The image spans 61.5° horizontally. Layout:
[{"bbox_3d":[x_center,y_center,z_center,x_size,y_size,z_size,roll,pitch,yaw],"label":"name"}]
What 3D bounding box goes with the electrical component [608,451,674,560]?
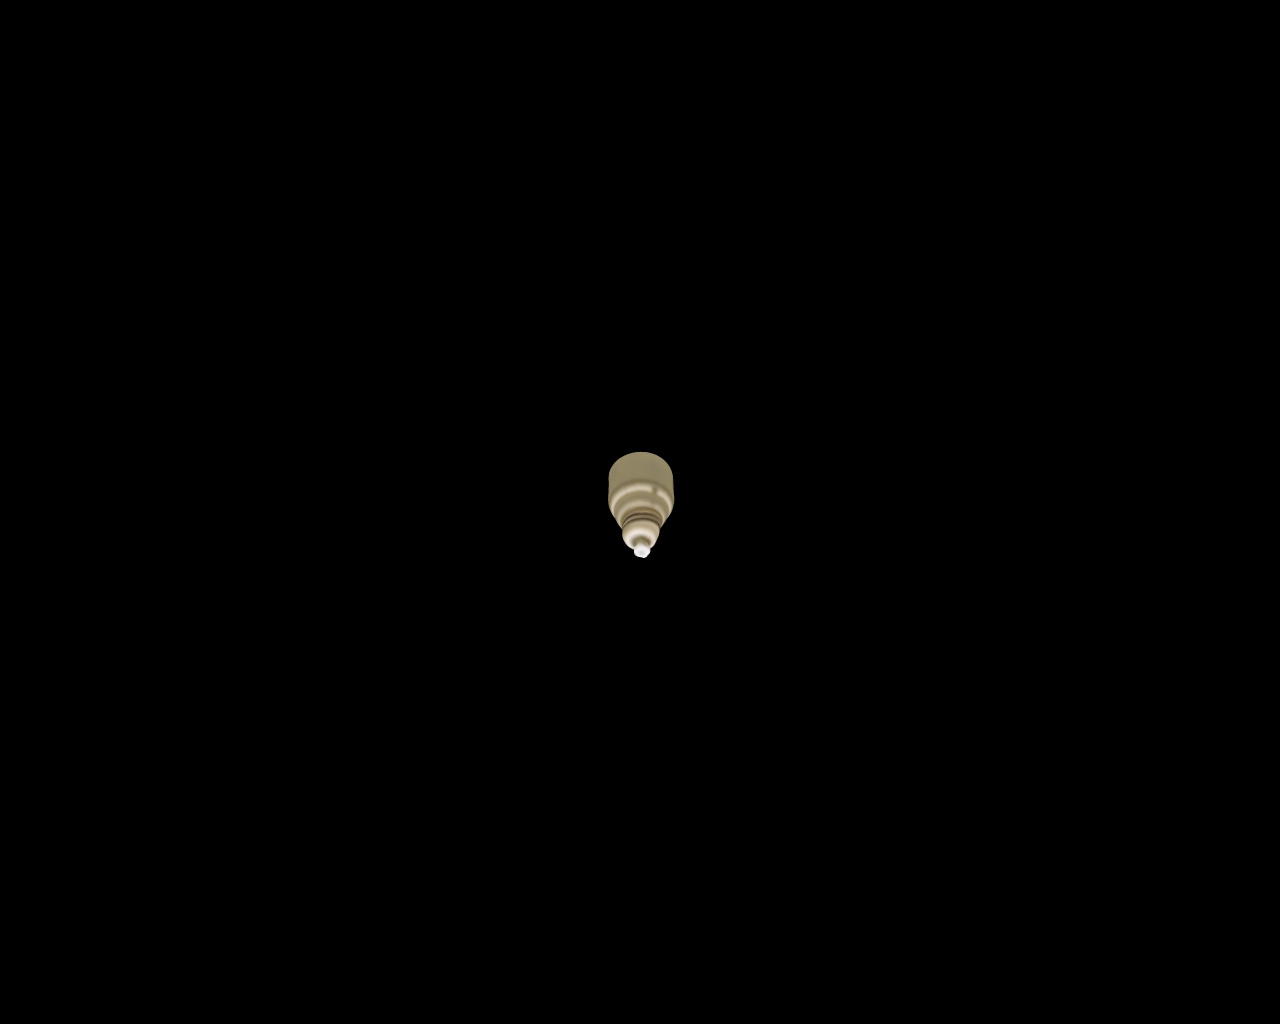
[{"bbox_3d":[0.001,-0.003,0.650,0.040,0.040,0.078,0,42,0],"label":"electrical component"}]
